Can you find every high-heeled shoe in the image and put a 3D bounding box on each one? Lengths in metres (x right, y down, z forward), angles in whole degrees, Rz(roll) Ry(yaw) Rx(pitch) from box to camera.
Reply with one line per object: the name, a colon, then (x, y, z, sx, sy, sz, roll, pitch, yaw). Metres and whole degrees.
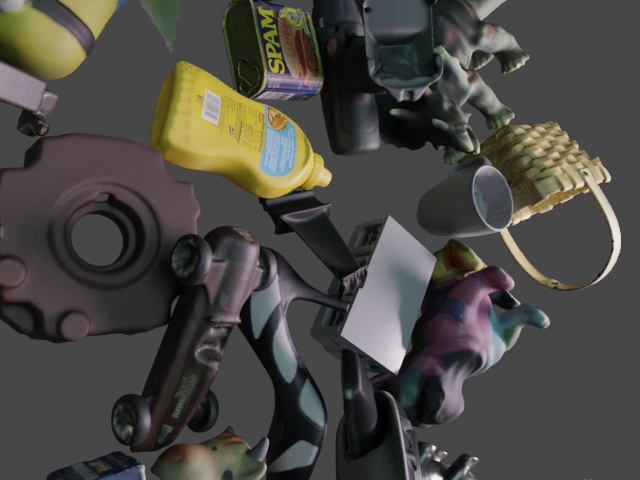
high-heeled shoe: (-0.062, 0.132, 0.503, 0.145, 0.086, 0.248, 15, 86, -4)

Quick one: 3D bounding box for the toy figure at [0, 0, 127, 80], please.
toy figure: (-0.202, -0.211, 0.444, 0.089, 0.082, 0.180, 42, 56, -22)

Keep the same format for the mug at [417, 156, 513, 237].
mug: (0.178, -0.053, 0.688, 0.080, 0.107, 0.109, 23, 65, -33)

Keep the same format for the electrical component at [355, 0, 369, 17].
electrical component: (0.054, -0.299, 0.657, 0.048, 0.075, 0.119, -16, 80, -26)

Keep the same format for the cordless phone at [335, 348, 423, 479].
cordless phone: (0.046, 0.193, 0.483, 0.184, 0.089, 0.147, 75, 10, -46)

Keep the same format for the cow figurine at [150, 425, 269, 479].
cow figurine: (-0.074, 0.249, 0.450, 0.127, 0.086, 0.194, -43, 112, -37)

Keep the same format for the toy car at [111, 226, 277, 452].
toy car: (-0.098, 0.085, 0.437, 0.089, 0.053, 0.202, 16, 97, -56)

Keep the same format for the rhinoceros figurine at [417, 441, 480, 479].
rhinoceros figurine: (0.136, 0.294, 0.611, 0.190, 0.073, 0.112, 35, 61, -27)

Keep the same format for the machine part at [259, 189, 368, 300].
machine part: (-0.001, -0.002, 0.552, 0.084, 0.039, 0.139, -7, 50, -43)

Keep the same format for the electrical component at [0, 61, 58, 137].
electrical component: (-0.242, -0.108, 0.388, 0.078, 0.102, 0.045, 17, 91, 8)

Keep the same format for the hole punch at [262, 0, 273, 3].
hole punch: (-0.064, -0.320, 0.543, 0.092, 0.142, 0.115, 11, 87, -32)

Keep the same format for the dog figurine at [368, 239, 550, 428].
dog figurine: (0.138, 0.118, 0.636, 0.219, 0.192, 0.108, -43, 115, 1)

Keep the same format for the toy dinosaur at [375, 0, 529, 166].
toy dinosaur: (0.172, -0.250, 0.723, 0.192, 0.131, 0.405, 33, 57, -29)

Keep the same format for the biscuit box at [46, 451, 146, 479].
biscuit box: (-0.155, 0.270, 0.398, 0.059, 0.063, 0.202, -7, 85, -38)

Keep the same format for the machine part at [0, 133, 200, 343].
machine part: (-0.179, -0.002, 0.437, 0.179, 0.056, 0.179, 9, 75, -37)

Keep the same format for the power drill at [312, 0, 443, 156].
power drill: (0.041, -0.207, 0.557, 0.086, 0.207, 0.231, -8, 98, -21)
